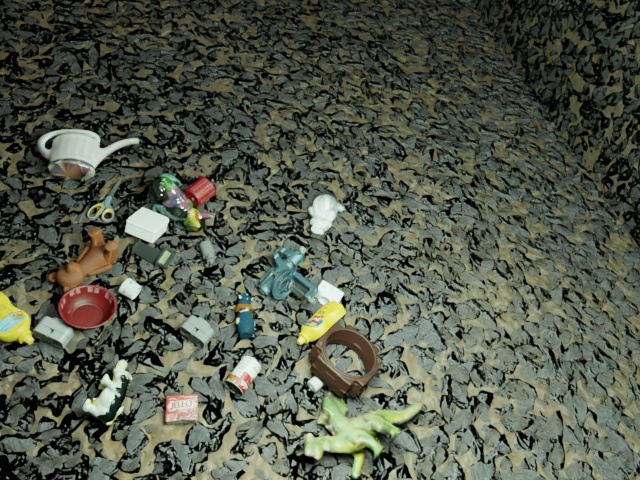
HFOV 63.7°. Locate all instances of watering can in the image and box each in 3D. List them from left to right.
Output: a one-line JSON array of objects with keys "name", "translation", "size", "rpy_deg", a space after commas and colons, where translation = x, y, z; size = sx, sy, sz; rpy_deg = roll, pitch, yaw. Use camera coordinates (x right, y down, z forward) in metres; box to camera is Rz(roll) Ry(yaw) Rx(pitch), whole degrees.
[{"name": "watering can", "translation": [-0.854, -0.320, 1.896], "size": [0.348, 0.101, 0.229], "rpy_deg": [1, 55, -16]}]

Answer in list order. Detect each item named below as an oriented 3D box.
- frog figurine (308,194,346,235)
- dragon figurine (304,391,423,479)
[{"name": "frog figurine", "translation": [0.006, -0.100, 1.991], "size": [0.138, 0.120, 0.162], "rpy_deg": [18, 52, 41]}, {"name": "dragon figurine", "translation": [0.111, 0.540, 1.549], "size": [0.245, 0.119, 0.415], "rpy_deg": [39, 44, 23]}]
